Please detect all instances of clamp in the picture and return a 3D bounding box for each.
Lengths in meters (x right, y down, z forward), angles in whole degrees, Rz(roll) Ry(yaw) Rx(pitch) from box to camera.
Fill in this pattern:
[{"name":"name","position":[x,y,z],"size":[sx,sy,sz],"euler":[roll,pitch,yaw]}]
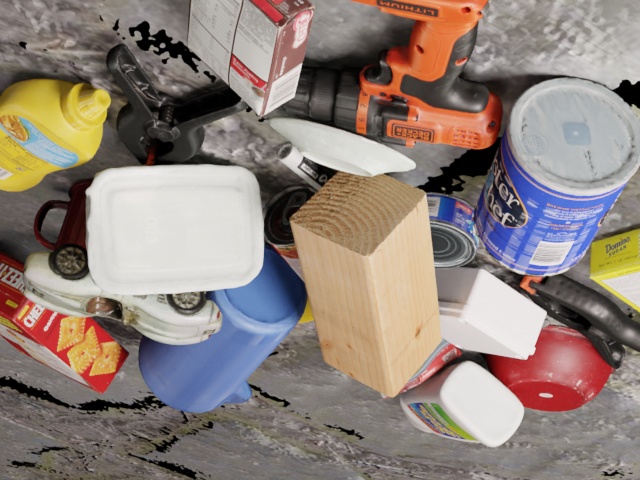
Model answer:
[{"name":"clamp","position":[0.294,0.086,1.081],"size":[0.209,0.036,0.165],"euler":[34,166,-25]},{"name":"clamp","position":[-0.125,-0.107,0.930],"size":[0.120,0.039,0.172],"euler":[18,158,-2]}]

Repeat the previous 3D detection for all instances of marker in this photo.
[{"name":"marker","position":[0.006,-0.051,0.998],"size":[0.020,0.020,0.121],"euler":[-13,142,38]}]

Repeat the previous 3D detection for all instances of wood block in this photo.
[{"name":"wood block","position":[0.048,0.041,0.997],"size":[0.090,0.090,0.206],"euler":[26,146,31]}]

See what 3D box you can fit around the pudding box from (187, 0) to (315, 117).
[{"name":"pudding box","position":[-0.053,-0.155,0.775],"size":[0.090,0.039,0.114],"euler":[45,153,14]}]

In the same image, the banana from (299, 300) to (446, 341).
[{"name":"banana","position":[0.046,0.075,1.175],"size":[0.198,0.037,0.069],"euler":[7,120,19]}]

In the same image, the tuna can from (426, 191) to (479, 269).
[{"name":"tuna can","position":[0.110,-0.008,1.019],"size":[0.086,0.033,0.086],"euler":[10,149,6]}]

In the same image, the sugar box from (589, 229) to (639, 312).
[{"name":"sugar box","position":[0.345,0.044,1.012],"size":[0.176,0.048,0.094],"euler":[29,148,-35]}]

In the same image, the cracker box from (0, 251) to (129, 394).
[{"name":"cracker box","position":[-0.350,0.090,1.295],"size":[0.164,0.072,0.213],"euler":[21,158,30]}]

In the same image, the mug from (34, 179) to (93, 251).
[{"name":"mug","position":[-0.238,-0.007,1.106],"size":[0.117,0.081,0.093],"euler":[14,151,-4]}]

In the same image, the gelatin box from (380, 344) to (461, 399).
[{"name":"gelatin box","position":[0.115,0.152,1.265],"size":[0.030,0.073,0.089],"euler":[59,145,4]}]

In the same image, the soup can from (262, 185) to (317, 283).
[{"name":"soup can","position":[-0.007,0.001,1.047],"size":[0.069,0.068,0.102],"euler":[-3,148,26]}]

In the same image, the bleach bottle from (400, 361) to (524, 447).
[{"name":"bleach bottle","position":[0.159,0.209,1.317],"size":[0.102,0.068,0.251],"euler":[43,164,1]}]

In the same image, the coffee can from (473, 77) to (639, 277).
[{"name":"coffee can","position":[0.185,-0.047,0.849],"size":[0.103,0.102,0.140],"euler":[11,152,2]}]

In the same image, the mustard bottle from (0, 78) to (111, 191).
[{"name":"mustard bottle","position":[-0.255,-0.101,0.970],"size":[0.192,0.058,0.096],"euler":[-15,138,41]}]

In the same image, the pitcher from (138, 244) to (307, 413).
[{"name":"pitcher","position":[-0.118,0.091,1.204],"size":[0.149,0.145,0.243],"euler":[1,154,-27]}]

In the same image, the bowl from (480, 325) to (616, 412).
[{"name":"bowl","position":[0.262,0.156,1.235],"size":[0.162,0.055,0.162],"euler":[9,151,5]}]

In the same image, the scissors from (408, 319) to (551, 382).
[{"name":"scissors","position":[0.148,0.121,1.186],"size":[0.202,0.096,0.016],"euler":[8,170,14]}]

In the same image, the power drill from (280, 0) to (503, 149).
[{"name":"power drill","position":[0.050,-0.141,0.785],"size":[0.184,0.057,0.188],"euler":[9,153,7]}]
